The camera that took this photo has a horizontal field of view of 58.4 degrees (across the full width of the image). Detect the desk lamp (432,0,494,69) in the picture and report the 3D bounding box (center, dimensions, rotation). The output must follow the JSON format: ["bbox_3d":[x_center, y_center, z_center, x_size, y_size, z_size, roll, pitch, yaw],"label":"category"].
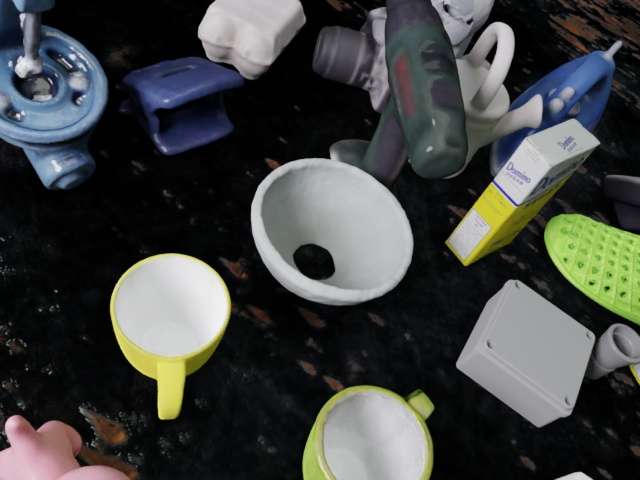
[{"bbox_3d":[0.193,-0.316,0.790,0.204,0.213,0.118,-32,72,-35],"label":"desk lamp"}]

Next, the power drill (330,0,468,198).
[{"bbox_3d":[0.081,-0.140,0.625,0.076,0.208,0.229,-1,57,-21],"label":"power drill"}]

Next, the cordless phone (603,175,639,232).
[{"bbox_3d":[0.494,-0.090,0.767,0.148,0.185,0.094,5,55,-18],"label":"cordless phone"}]

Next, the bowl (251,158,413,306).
[{"bbox_3d":[0.005,0.002,0.581,0.168,0.074,0.167,11,53,-14],"label":"bowl"}]

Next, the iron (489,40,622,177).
[{"bbox_3d":[0.338,-0.188,0.802,0.118,0.141,0.259,42,52,11],"label":"iron"}]

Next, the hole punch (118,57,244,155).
[{"bbox_3d":[-0.152,-0.162,0.625,0.109,0.091,0.101,-30,71,-35],"label":"hole punch"}]

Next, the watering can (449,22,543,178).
[{"bbox_3d":[0.186,-0.173,0.699,0.173,0.194,0.101,-2,57,-22],"label":"watering can"}]

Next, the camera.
[{"bbox_3d":[0.065,-0.259,0.772,0.137,0.100,0.143,11,53,-14],"label":"camera"}]

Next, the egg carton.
[{"bbox_3d":[-0.087,-0.280,0.748,0.107,0.069,0.150,27,51,-1],"label":"egg carton"}]

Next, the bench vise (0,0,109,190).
[{"bbox_3d":[-0.277,-0.172,0.501,0.207,0.219,0.122,36,52,6],"label":"bench vise"}]

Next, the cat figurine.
[{"bbox_3d":[-0.164,0.166,0.372,0.127,0.117,0.067,45,53,13],"label":"cat figurine"}]
